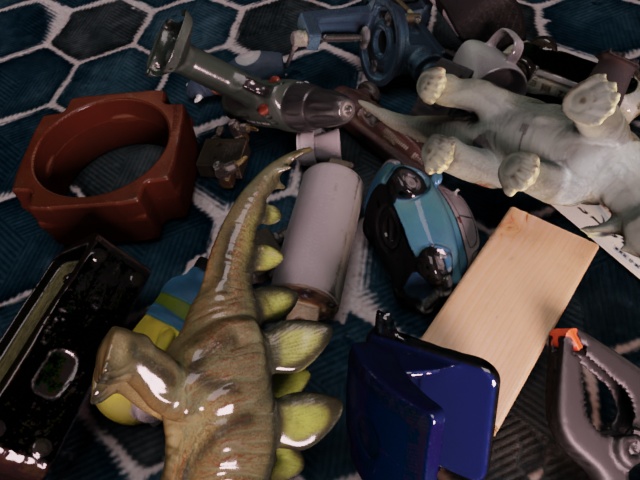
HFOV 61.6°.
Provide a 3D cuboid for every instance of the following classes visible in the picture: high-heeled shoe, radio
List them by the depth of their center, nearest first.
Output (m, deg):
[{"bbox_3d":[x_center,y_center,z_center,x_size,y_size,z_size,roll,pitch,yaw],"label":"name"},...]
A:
[{"bbox_3d":[-0.262,0.109,0.519,0.131,0.073,0.229,-19,43,44],"label":"radio"},{"bbox_3d":[0.199,-0.361,0.771,0.086,0.248,0.145,-41,41,25],"label":"high-heeled shoe"}]

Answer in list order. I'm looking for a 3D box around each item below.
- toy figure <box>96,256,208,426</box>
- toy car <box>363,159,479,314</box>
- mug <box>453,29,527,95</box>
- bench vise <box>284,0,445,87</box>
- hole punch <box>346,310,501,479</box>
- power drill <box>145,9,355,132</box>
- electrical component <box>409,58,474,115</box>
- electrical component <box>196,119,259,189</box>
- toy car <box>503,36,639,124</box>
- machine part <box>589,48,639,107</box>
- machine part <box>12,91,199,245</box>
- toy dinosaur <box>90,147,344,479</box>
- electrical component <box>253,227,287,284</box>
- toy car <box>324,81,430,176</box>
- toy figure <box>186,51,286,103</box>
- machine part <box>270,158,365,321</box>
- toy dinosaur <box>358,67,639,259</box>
[{"bbox_3d":[-0.151,0.101,0.544,0.089,0.082,0.180,9,62,37],"label":"toy figure"},{"bbox_3d":[0.117,-0.009,0.577,0.103,0.109,0.162,-10,61,-22],"label":"toy car"},{"bbox_3d":[0.222,-0.231,0.720,0.081,0.109,0.107,2,44,-17],"label":"mug"},{"bbox_3d":[0.065,-0.310,0.775,0.241,0.128,0.223,-11,68,-21],"label":"bench vise"},{"bbox_3d":[0.064,0.141,0.411,0.116,0.142,0.092,13,24,36],"label":"hole punch"},{"bbox_3d":[-0.093,-0.196,0.657,0.232,0.207,0.086,19,95,54],"label":"power drill"},{"bbox_3d":[0.158,-0.188,0.686,0.048,0.074,0.119,29,32,12],"label":"electrical component"},{"bbox_3d":[-0.124,-0.118,0.717,0.078,0.045,0.102,10,57,12],"label":"electrical component"},{"bbox_3d":[0.337,-0.216,0.724,0.202,0.056,0.073,35,63,30],"label":"toy car"},{"bbox_3d":[0.336,-0.157,0.651,0.084,0.138,0.039,23,16,26],"label":"machine part"},{"bbox_3d":[-0.266,-0.094,0.694,0.201,0.087,0.201,-4,53,4],"label":"machine part"},{"bbox_3d":[-0.087,0.128,0.447,0.198,0.105,0.471,11,78,-24],"label":"toy dinosaur"},{"bbox_3d":[-0.064,0.019,0.625,0.094,0.021,0.063,-27,56,-13],"label":"electrical component"},{"bbox_3d":[0.082,-0.145,0.708,0.089,0.053,0.202,-32,56,-19],"label":"toy car"},{"bbox_3d":[-0.129,-0.246,0.805,0.155,0.057,0.064,-10,16,2],"label":"toy figure"},{"bbox_3d":[-0.001,-0.002,0.599,0.079,0.079,0.243,6,57,11],"label":"machine part"},{"bbox_3d":[0.214,-0.087,0.533,0.131,0.192,0.405,-63,35,13],"label":"toy dinosaur"}]
